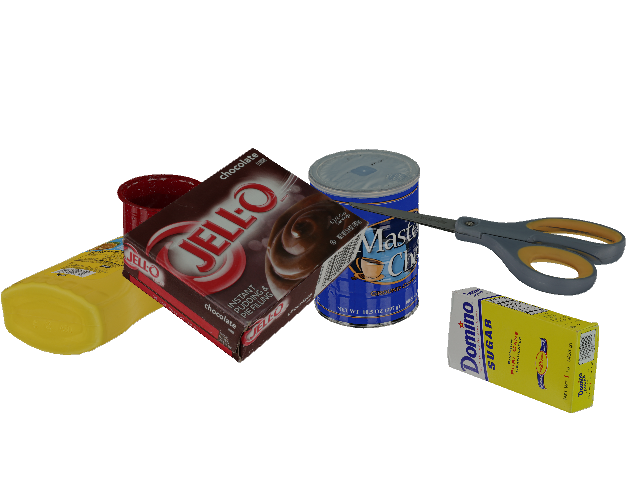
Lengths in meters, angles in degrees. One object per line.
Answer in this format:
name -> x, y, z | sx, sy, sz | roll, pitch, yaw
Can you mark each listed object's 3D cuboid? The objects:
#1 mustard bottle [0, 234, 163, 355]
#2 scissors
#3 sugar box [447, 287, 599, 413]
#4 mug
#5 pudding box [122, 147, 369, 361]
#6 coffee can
mustard bottle -> -0.160, 0.031, 0.864 | 0.096, 0.058, 0.191 | 4, 19, 26
scissors -> 0.110, 0.003, 0.749 | 0.202, 0.016, 0.096 | 5, 30, 12
sugar box -> 0.216, 0.116, 1.163 | 0.048, 0.093, 0.177 | -9, 16, -42
mug -> -0.159, -0.019, 1.105 | 0.093, 0.081, 0.117 | 6, 26, 4
pudding box -> -0.042, 0.005, 0.604 | 0.090, 0.039, 0.113 | 34, 46, 19
coffee can -> 0.042, -0.003, 1.009 | 0.103, 0.140, 0.103 | -2, 26, 1
